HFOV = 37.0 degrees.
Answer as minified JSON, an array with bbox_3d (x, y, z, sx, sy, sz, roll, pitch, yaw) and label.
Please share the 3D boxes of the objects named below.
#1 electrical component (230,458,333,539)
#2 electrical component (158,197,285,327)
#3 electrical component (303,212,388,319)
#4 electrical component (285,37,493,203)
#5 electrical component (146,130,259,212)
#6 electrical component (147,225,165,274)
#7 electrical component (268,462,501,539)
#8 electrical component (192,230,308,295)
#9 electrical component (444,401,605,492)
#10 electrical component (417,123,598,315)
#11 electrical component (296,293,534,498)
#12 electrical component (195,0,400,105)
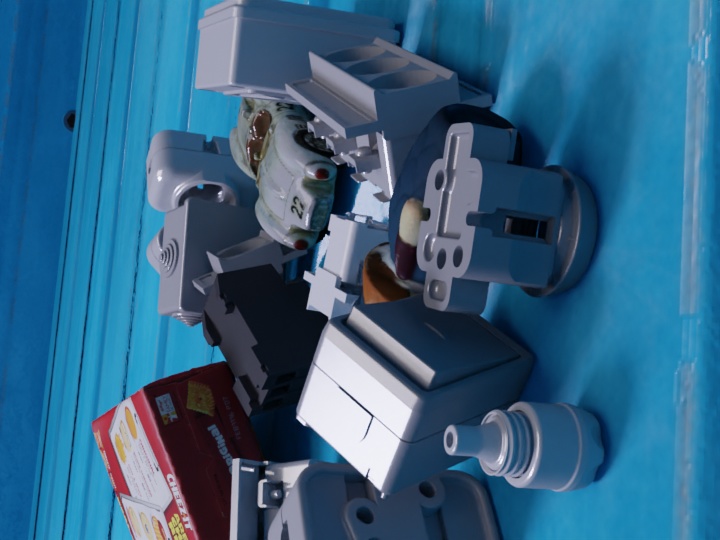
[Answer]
[{"bbox_3d":[-0.038,0.176,0.637,0.063,0.079,0.121,-15,66,37],"label":"electrical component"},{"bbox_3d":[-0.109,-0.003,0.843,0.048,0.100,0.099,-14,70,54],"label":"electrical component"},{"bbox_3d":[0.000,0.000,0.636,0.081,0.042,0.063,-154,73,-68],"label":"electrical component"},{"bbox_3d":[0.013,-0.085,0.594,0.121,0.079,0.063,-132,30,-63],"label":"electrical component"},{"bbox_3d":[-0.135,-0.078,0.936,0.053,0.095,0.059,117,151,-44],"label":"electrical component"},{"bbox_3d":[-0.132,0.000,0.905,0.054,0.095,0.059,-42,5,-25],"label":"electrical component"},{"bbox_3d":[0.009,0.128,0.496,0.059,0.095,0.053,117,152,-42],"label":"electrical component"},{"bbox_3d":[-0.077,0.009,0.792,0.042,0.081,0.063,22,132,70],"label":"electrical component"},{"bbox_3d":[0.063,0.068,0.422,0.035,0.061,0.035,-173,90,-69],"label":"electrical component"},{"bbox_3d":[0.063,-0.019,0.457,0.058,0.057,0.078,-167,84,-69],"label":"electrical component"},{"bbox_3d":[0.030,0.047,0.480,0.062,0.096,0.061,38,123,32],"label":"electrical component"},{"bbox_3d":[-0.044,-0.139,0.703,0.109,0.109,0.056,-159,74,-69],"label":"electrical component"}]
